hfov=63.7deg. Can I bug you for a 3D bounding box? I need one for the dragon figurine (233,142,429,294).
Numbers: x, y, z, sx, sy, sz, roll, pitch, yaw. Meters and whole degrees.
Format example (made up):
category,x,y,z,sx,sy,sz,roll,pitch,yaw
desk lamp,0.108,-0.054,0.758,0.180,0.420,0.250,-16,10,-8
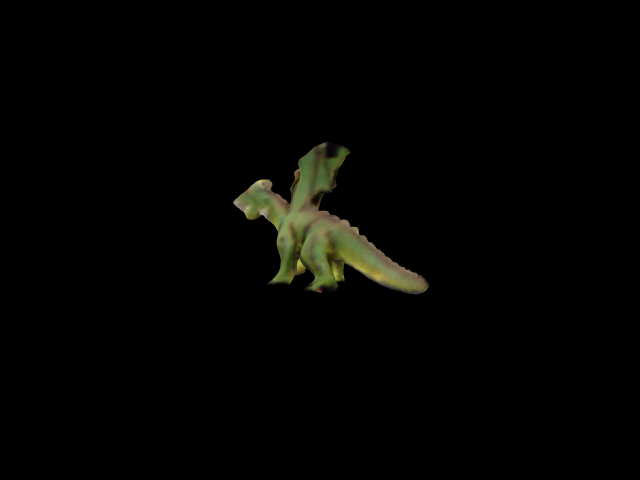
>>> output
category,x,y,z,sx,sy,sz,roll,pitch,yaw
dragon figurine,0.003,-0.043,0.850,0.409,0.243,0.122,0,-1,40
